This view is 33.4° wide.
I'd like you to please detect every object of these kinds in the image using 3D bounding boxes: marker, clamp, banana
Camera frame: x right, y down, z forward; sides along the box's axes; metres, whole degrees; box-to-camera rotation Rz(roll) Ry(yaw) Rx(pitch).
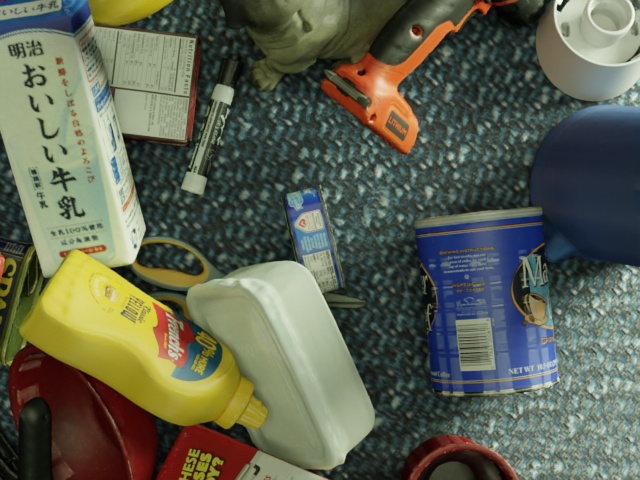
[{"bbox_3d":[-0.089,-0.097,0.891,0.020,0.020,0.121,18,89,-2],"label":"marker"},{"bbox_3d":[-0.228,0.198,0.847,0.039,0.120,0.171,-27,95,-40],"label":"clamp"},{"bbox_3d":[-0.128,-0.238,0.882,0.198,0.037,0.069,-40,91,-2],"label":"banana"}]

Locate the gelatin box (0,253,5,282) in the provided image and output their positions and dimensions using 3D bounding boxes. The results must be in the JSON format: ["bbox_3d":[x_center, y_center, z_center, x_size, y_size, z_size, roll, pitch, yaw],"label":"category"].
[{"bbox_3d":[-0.284,0.048,0.807,0.073,0.030,0.089,10,88,-25],"label":"gelatin box"}]

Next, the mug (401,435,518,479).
[{"bbox_3d":[0.120,0.207,0.861,0.117,0.081,0.093,18,88,-1],"label":"mug"}]

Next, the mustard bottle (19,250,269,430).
[{"bbox_3d":[-0.122,0.086,0.796,0.191,0.096,0.058,33,112,-10],"label":"mustard bottle"}]

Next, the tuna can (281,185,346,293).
[{"bbox_3d":[-0.006,0.001,0.859,0.033,0.086,0.086,-14,90,-1],"label":"tuna can"}]

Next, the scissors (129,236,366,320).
[{"bbox_3d":[-0.071,0.059,0.891,0.201,0.016,0.096,22,90,-2],"label":"scissors"}]

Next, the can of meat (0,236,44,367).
[{"bbox_3d":[-0.276,0.042,0.865,0.084,0.057,0.102,15,88,1],"label":"can of meat"}]

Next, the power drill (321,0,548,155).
[{"bbox_3d":[0.096,-0.161,0.836,0.057,0.184,0.188,40,98,30],"label":"power drill"}]

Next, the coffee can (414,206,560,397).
[{"bbox_3d":[0.133,0.048,0.854,0.103,0.103,0.140,-6,90,-2],"label":"coffee can"}]

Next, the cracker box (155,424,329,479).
[{"bbox_3d":[-0.040,0.252,0.800,0.214,0.072,0.164,17,66,26],"label":"cracker box"}]

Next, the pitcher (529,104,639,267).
[{"bbox_3d":[0.259,-0.046,0.789,0.145,0.243,0.149,-2,95,-5],"label":"pitcher"}]

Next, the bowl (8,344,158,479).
[{"bbox_3d":[-0.177,0.147,0.840,0.055,0.162,0.162,-25,90,-41],"label":"bowl"}]

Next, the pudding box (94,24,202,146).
[{"bbox_3d":[-0.157,-0.129,0.880,0.113,0.039,0.090,7,90,-4],"label":"pudding box"}]
